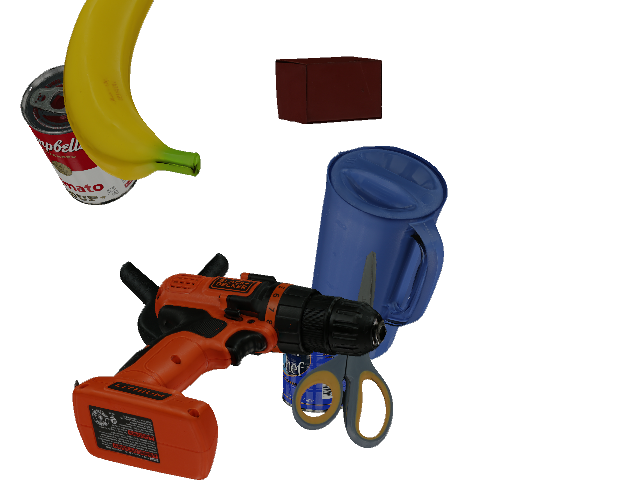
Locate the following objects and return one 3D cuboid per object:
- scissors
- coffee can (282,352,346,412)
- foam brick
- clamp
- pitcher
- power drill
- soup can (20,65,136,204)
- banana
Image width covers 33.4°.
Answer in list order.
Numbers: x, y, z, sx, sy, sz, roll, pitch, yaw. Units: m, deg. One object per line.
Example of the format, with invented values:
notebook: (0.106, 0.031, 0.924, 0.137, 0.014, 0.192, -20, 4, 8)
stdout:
scissors: (0.017, 0.094, 0.956, 0.096, 0.202, 0.016, -4, -37, -6)
coffee can: (-0.002, 0.155, 1.491, 0.103, 0.140, 0.103, 1, 17, 0)
foam brick: (0.008, -0.129, 0.910, 0.078, 0.051, 0.053, -8, 16, -29)
clamp: (-0.146, 0.068, 1.146, 0.120, 0.039, 0.171, -15, 39, -8)
pitcher: (0.060, 0.028, 1.214, 0.145, 0.243, 0.149, 15, 39, 4)
power drill: (-0.066, 0.087, 0.744, 0.185, 0.057, 0.187, 5, 27, 25)
soup can: (-0.191, -0.083, 0.860, 0.068, 0.068, 0.102, 0, -32, 9)
banana: (-0.115, -0.100, 0.618, 0.069, 0.198, 0.037, -8, -38, -9)
